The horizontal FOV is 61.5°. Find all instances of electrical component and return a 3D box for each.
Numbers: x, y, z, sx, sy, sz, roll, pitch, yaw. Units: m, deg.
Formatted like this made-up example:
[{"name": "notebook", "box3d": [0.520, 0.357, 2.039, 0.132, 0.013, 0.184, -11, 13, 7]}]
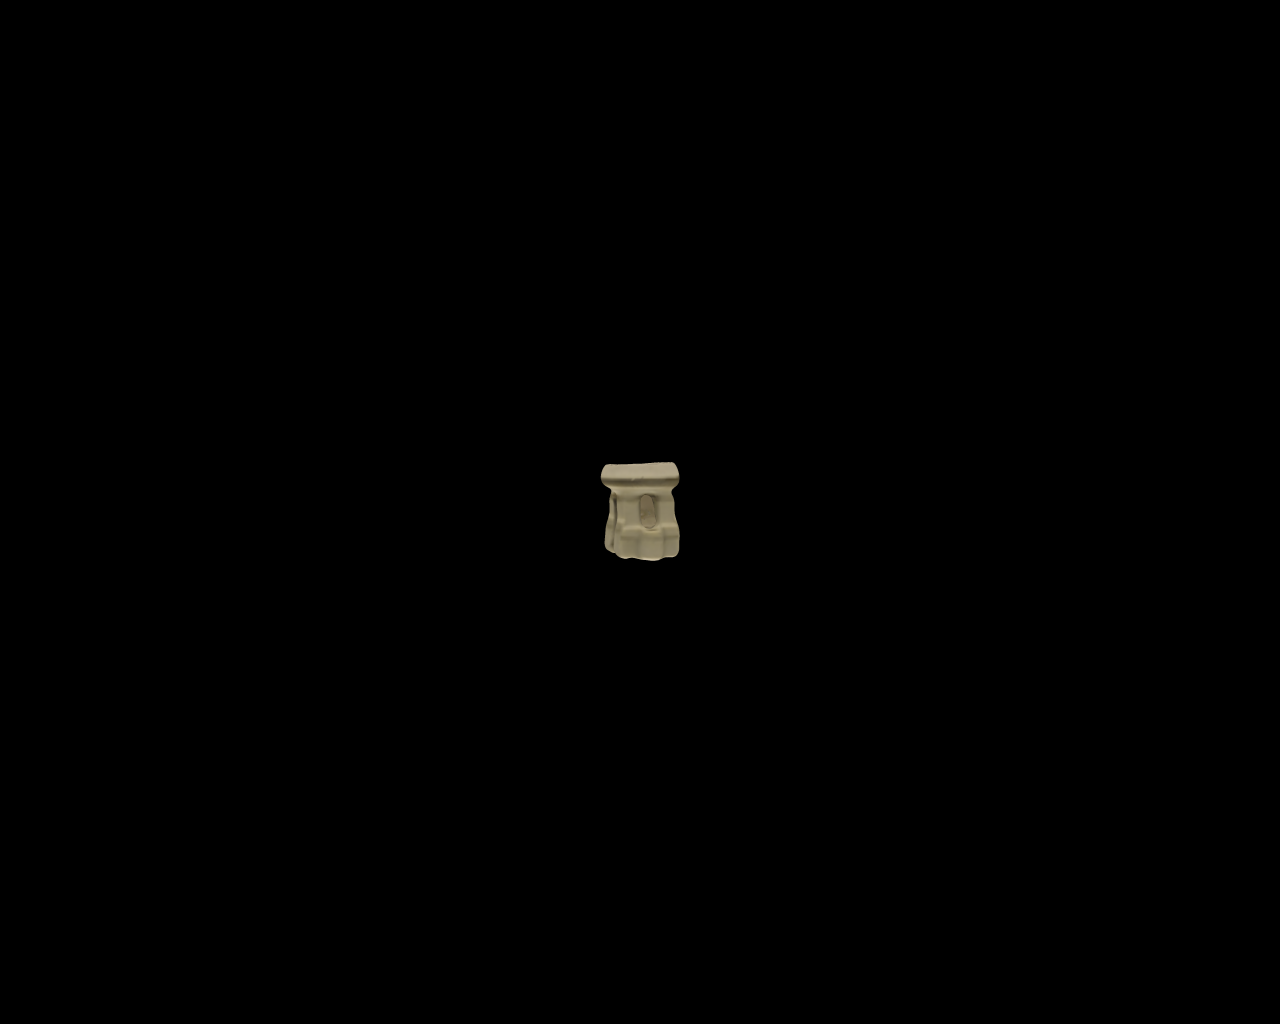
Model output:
[{"name": "electrical component", "box3d": [0.001, -0.003, 0.650, 0.048, 0.055, 0.066, -1, 5, -15]}]
